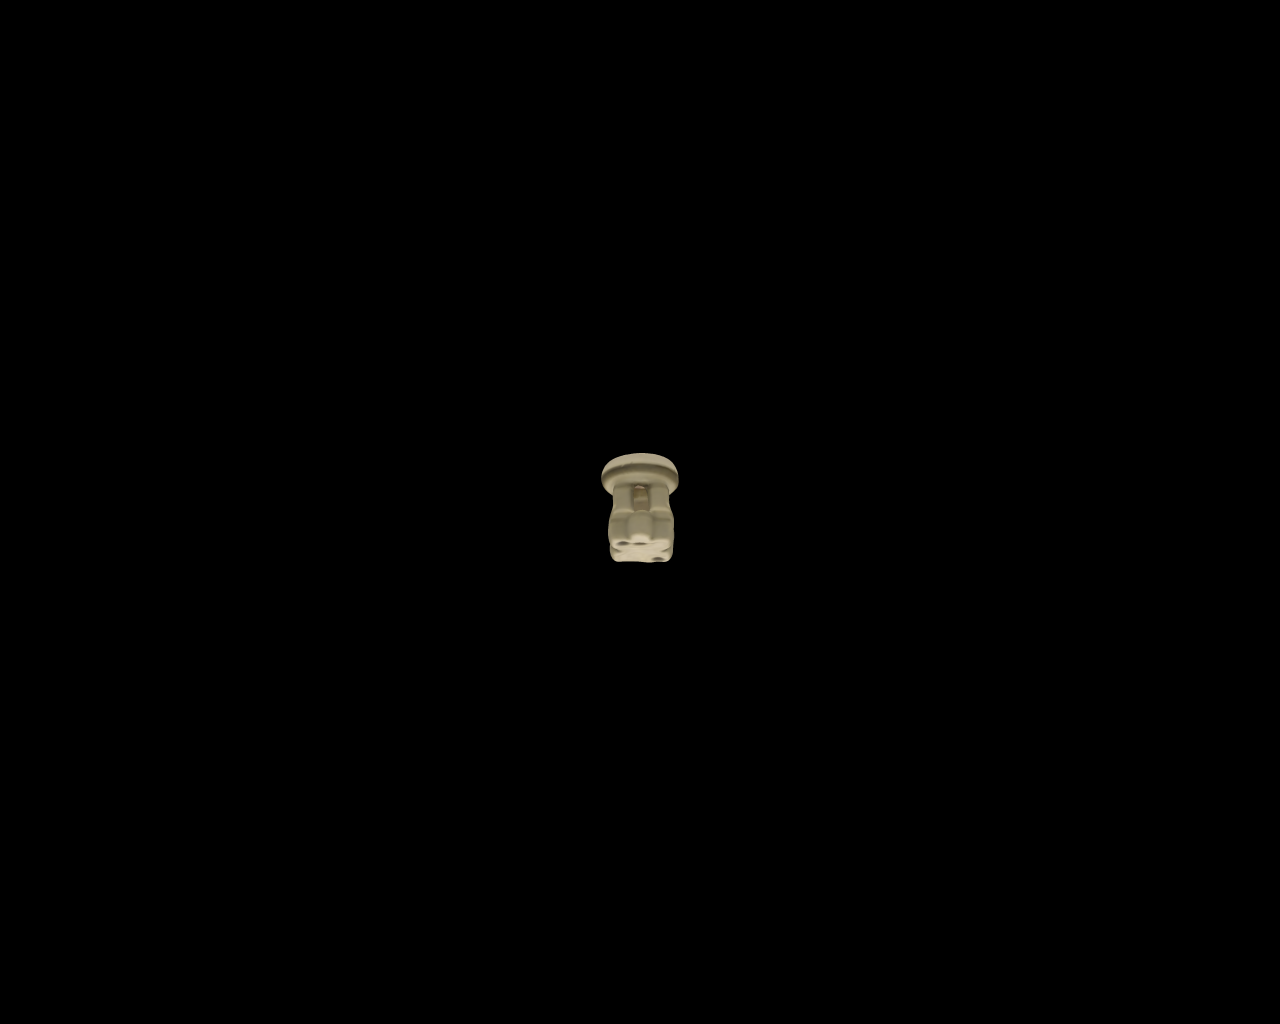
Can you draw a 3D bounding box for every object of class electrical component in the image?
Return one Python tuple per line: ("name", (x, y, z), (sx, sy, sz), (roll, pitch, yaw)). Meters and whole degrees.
("electrical component", (0.001, -0.003, 0.650), (0.048, 0.055, 0.066), (0, -21, 0))
